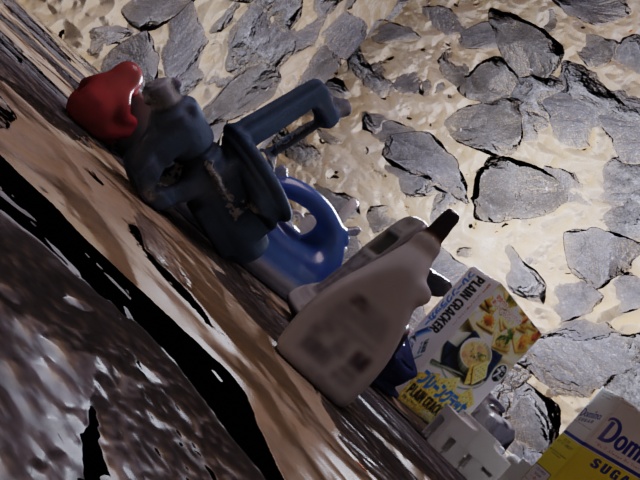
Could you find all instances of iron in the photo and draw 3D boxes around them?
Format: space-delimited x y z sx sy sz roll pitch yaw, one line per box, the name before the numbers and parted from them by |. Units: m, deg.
iron | -0.051 -0.023 0.743 0.259 0.141 0.118 44 -1 -42

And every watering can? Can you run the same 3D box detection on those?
watering can | 0.010 0.004 1.066 0.173 0.194 0.100 43 -1 -20

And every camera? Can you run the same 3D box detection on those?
camera | 0.309 0.345 1.058 0.137 0.101 0.142 43 -1 -27

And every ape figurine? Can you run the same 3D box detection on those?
ape figurine | -0.234 -0.161 0.644 0.077 0.092 0.076 43 -1 8

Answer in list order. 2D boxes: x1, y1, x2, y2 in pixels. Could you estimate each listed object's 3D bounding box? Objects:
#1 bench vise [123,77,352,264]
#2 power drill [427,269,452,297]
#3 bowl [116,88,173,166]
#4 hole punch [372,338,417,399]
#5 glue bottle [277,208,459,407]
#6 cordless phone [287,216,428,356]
bench vise | -0.069 -0.096 0.579 0.121 0.219 0.208 42 -1 32
power drill | 0.148 0.125 1.209 0.076 0.208 0.228 43 -1 -33
bowl | -0.214 -0.128 0.744 0.167 0.074 0.167 43 -1 1
hole punch | 0.082 0.135 0.747 0.109 0.091 0.100 44 -1 -39
glue bottle | 0.049 0.043 0.447 0.078 0.173 0.037 43 -1 -3
cordless phone | 0.061 0.049 0.625 0.094 0.185 0.147 43 -1 -28
